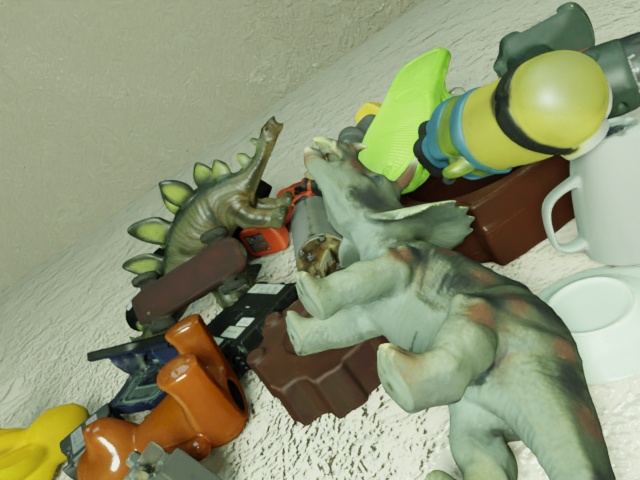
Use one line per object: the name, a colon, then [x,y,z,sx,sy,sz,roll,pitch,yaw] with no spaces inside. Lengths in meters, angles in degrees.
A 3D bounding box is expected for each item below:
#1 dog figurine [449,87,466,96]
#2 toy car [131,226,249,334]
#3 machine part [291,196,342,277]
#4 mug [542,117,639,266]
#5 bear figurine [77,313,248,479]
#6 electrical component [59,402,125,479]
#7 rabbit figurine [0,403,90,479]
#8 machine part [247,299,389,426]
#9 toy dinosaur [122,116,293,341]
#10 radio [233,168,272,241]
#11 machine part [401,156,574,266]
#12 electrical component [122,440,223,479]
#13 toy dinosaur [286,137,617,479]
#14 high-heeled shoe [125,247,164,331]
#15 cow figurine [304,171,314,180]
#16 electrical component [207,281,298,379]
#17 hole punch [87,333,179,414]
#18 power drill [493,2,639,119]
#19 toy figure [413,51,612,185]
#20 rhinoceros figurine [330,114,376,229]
dog figurine: [0.175,-0.150,0.831,0.172,0.121,0.190,-26,8,11]
toy car: [-0.179,0.058,0.738,0.202,0.089,0.053,-31,-9,24]
machine part: [-0.002,-0.002,0.763,0.079,0.079,0.243,-31,21,6]
mug: [0.238,-0.040,0.446,0.110,0.107,0.081,-19,20,14]
bear figurine: [-0.178,0.185,0.545,0.196,0.131,0.120,-26,21,3]
electrical component: [-0.274,0.244,0.662,0.075,0.047,0.119,-39,23,-15]
rabbit figurine: [-0.388,0.268,0.691,0.173,0.121,0.162,-18,21,-13]
machine part: [0.012,0.101,0.550,0.179,0.056,0.179,-27,23,12]
toy dinosaur: [-0.184,0.020,0.811,0.471,0.198,0.105,-61,3,16]
radio: [-0.182,-0.017,0.982,0.229,0.073,0.131,-53,-6,-42]
machine part: [0.190,-0.061,0.604,0.201,0.087,0.201,-34,21,-5]
electrical component: [-0.120,0.212,0.453,0.078,0.102,0.045,-49,3,42]
toy dinosaur: [0.102,0.064,0.394,0.192,0.131,0.405,-24,44,-22]
high-heeled shoe: [-0.266,0.066,0.993,0.145,0.086,0.249,1,44,51]
cow figurine: [0.047,-0.108,0.843,0.085,0.127,0.195,-32,16,26]
electrical component: [-0.084,0.112,0.659,0.134,0.058,0.115,-46,22,-29]
hole punch: [-0.230,0.173,0.725,0.142,0.092,0.116,-21,-5,35]
power drill: [0.262,-0.173,0.538,0.232,0.085,0.207,-24,31,24]
toy figure: [0.148,-0.093,0.445,0.089,0.082,0.180,-9,3,-33]
rhinoceros figurine: [0.064,-0.086,0.709,0.073,0.112,0.190,-45,41,50]
